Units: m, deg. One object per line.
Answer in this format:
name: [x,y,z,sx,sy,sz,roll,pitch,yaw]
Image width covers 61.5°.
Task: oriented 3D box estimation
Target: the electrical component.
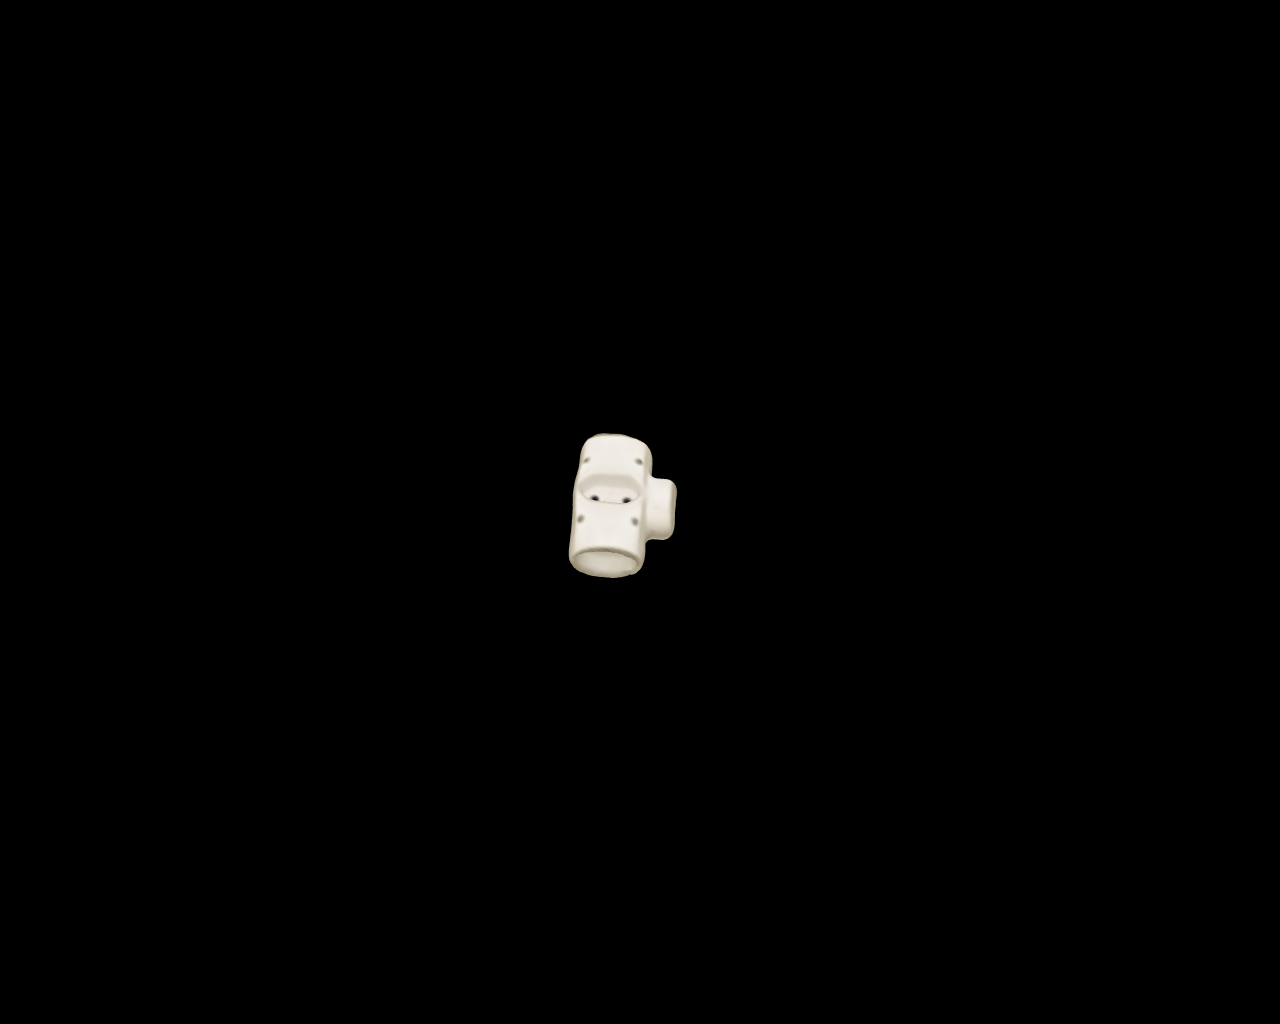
electrical component: [0.001,-0.003,0.650,0.079,0.077,0.043,4,-28,2]
